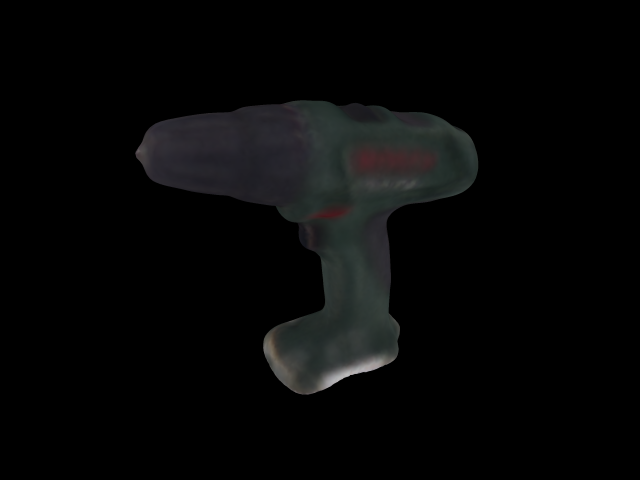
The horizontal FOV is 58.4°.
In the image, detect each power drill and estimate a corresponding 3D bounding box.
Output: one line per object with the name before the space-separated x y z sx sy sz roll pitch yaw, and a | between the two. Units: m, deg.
power drill | 0.004 0.001 0.400 0.230 0.208 0.075 -17 36 -24
